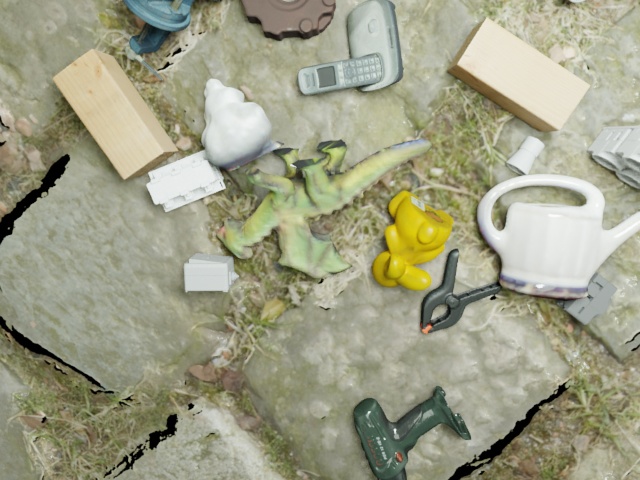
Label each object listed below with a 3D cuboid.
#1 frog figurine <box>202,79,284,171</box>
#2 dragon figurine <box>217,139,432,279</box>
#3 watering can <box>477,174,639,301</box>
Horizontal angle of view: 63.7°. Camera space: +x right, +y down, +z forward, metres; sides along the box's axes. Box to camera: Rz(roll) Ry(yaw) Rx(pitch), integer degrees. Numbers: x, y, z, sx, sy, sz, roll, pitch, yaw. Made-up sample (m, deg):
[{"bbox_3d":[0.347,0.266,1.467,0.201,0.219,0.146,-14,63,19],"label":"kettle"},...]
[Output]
[{"bbox_3d":[-0.157,-0.206,0.895,0.136,0.158,0.125,-16,16,45],"label":"frog figurine"},{"bbox_3d":[0.003,-0.047,0.938,0.410,0.239,0.124,-5,22,6],"label":"dragon figurine"},{"bbox_3d":[0.453,0.002,0.910,0.348,0.222,0.105,8,10,12],"label":"watering can"}]
